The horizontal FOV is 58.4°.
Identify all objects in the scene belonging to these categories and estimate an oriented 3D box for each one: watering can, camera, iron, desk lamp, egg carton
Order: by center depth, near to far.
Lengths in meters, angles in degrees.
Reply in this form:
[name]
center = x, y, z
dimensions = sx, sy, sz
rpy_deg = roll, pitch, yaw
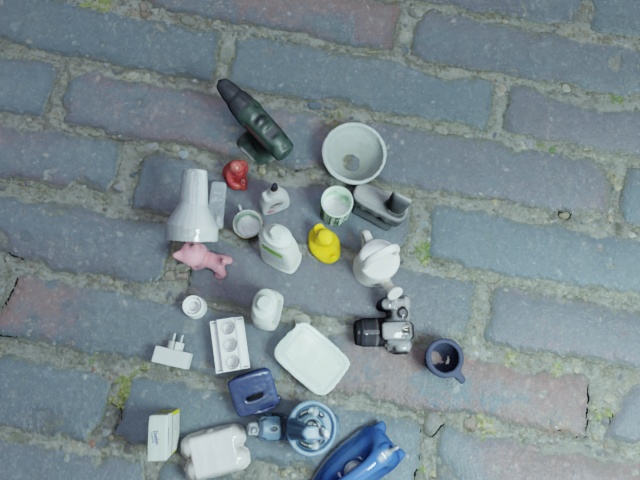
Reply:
[iron]
center = 0.072, 0.523, 1.278
dimensions = 0.258, 0.141, 0.118
rpy_deg = -35, 82, -11
[egg carton]
center = -0.237, 0.481, 1.302
dimensions = 0.150, 0.069, 0.107
rpy_deg = -14, 78, -7
[desk lamp]
center = -0.290, -0.073, 1.351
dimensions = 0.118, 0.213, 0.203
rpy_deg = 3, 77, -3
[watering can]
center = 0.144, 0.055, 1.364
dimensions = 0.173, 0.194, 0.101
rpy_deg = 44, 78, 6
[camera]
center = 0.151, 0.204, 1.379
dimensions = 0.137, 0.101, 0.143
rpy_deg = -1, 77, -4

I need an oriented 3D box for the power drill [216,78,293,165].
[power drill]
center = -0.162, -0.272, 1.409
dimensions = 0.229, 0.208, 0.076
rpy_deg = 43, 78, 6

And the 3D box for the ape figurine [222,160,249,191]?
[ape figurine]
center = -0.210, -0.172, 1.442
dimensions = 0.076, 0.092, 0.078
rpy_deg = 37, 77, 5

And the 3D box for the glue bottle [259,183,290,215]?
[glue bottle]
center = -0.111, -0.106, 1.393
dimensions = 0.078, 0.173, 0.037
rpy_deg = -24, 80, -9

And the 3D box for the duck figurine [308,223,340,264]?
[duck figurine]
center = 0.013, 0.005, 1.422
dimensions = 0.077, 0.086, 0.104
rpy_deg = -26, 80, -9

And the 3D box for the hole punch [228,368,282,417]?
[hole punch]
center = -0.150, 0.354, 1.326
dimensions = 0.109, 0.091, 0.101
rpy_deg = -18, 79, -8

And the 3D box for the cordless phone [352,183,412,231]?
[cordless phone]
center = 0.155, -0.102, 1.406
dimensions = 0.147, 0.185, 0.094
rpy_deg = 24, 76, 2

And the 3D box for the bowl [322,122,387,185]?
[bowl]
center = 0.085, -0.215, 1.483
dimensions = 0.167, 0.074, 0.167
rpy_deg = 1, 77, -4

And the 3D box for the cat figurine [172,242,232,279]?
[cat figurine]
center = -0.281, 0.040, 1.375
dimensions = 0.128, 0.117, 0.067
rpy_deg = 17, 76, 0

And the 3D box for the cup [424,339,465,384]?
[cup]
center = 0.297, 0.294, 1.372
dimensions = 0.092, 0.095, 0.117
rpy_deg = -38, 82, -11

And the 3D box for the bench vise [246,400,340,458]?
[bench vise]
center = -0.051, 0.426, 1.251
dimensions = 0.207, 0.219, 0.121
rpy_deg = -17, 79, -8
